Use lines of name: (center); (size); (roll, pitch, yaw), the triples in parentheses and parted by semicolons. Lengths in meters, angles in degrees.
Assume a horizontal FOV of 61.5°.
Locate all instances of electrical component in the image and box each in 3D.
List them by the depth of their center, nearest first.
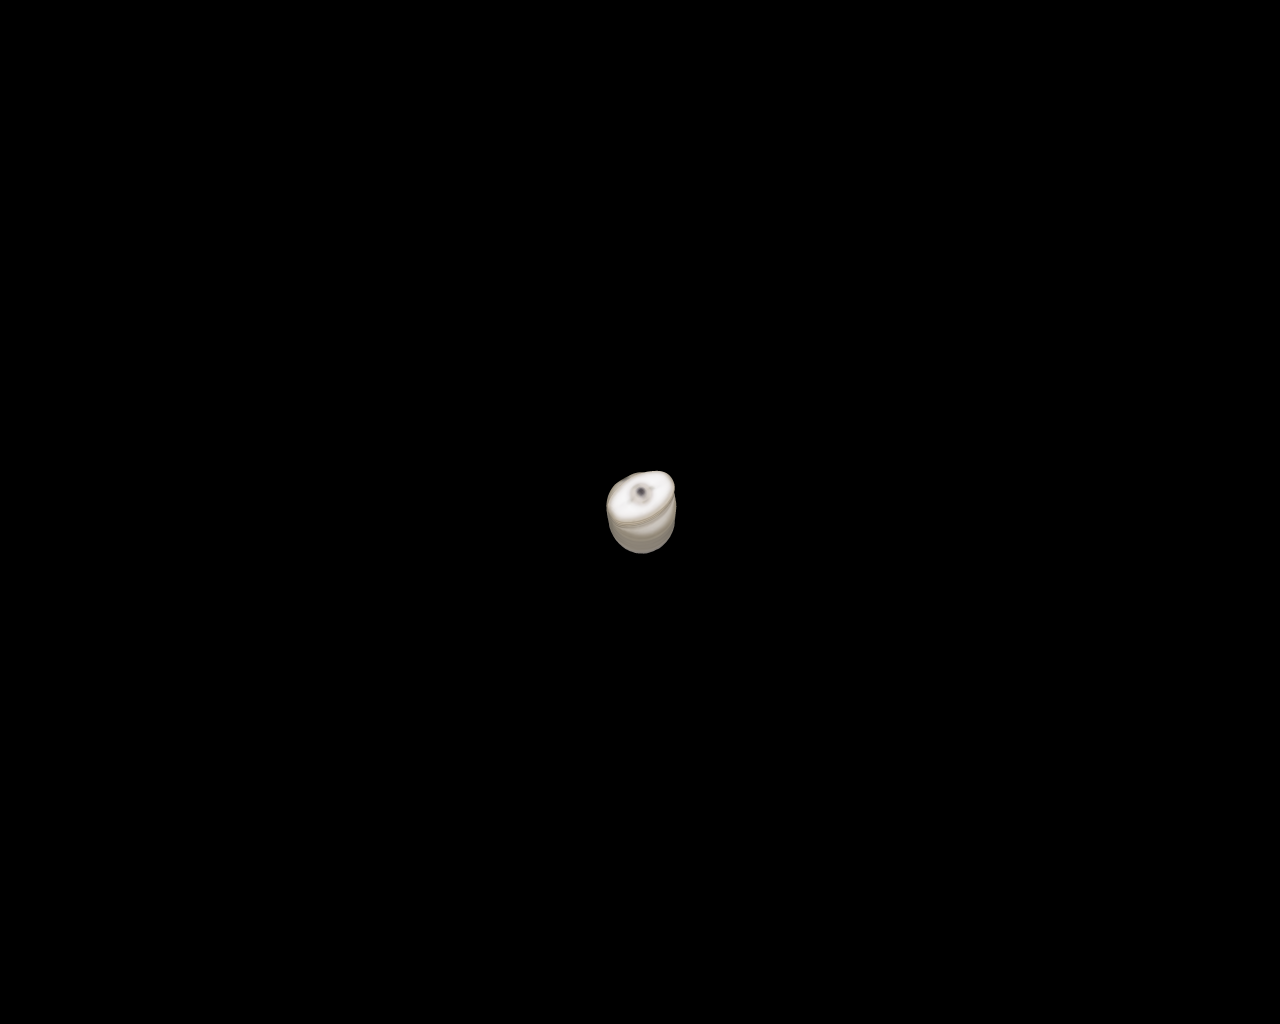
electrical component: (0.001, -0.003, 0.650); (0.043, 0.043, 0.081); (0, -13, 0)
